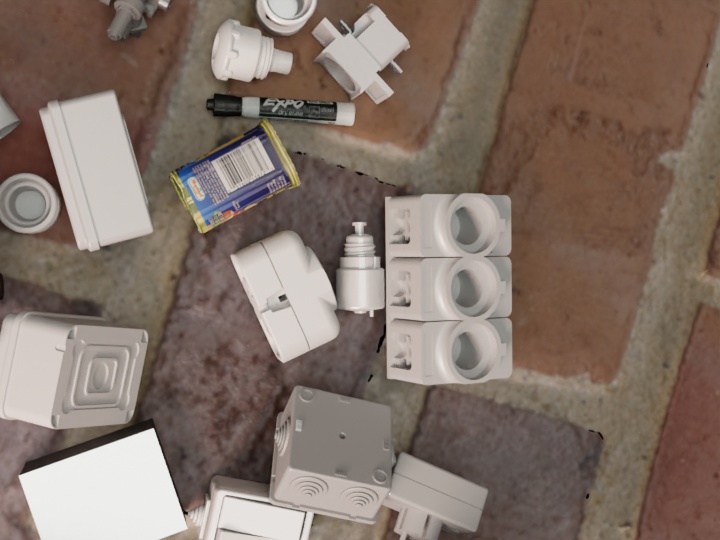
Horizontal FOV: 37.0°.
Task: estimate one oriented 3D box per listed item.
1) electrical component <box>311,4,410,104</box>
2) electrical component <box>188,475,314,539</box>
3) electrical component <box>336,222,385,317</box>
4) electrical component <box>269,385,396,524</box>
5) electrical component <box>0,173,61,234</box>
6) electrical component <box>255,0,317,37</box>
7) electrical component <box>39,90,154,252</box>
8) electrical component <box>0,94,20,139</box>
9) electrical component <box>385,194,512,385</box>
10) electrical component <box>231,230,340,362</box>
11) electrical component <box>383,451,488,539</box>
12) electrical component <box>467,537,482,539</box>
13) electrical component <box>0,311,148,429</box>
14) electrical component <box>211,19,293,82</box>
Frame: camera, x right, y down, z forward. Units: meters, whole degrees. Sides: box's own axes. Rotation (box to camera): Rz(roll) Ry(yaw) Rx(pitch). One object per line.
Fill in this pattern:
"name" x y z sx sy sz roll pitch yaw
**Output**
"electrical component" 0.002 -0.179 0.881 0.064 0.042 0.081 -46 100 -11
"electrical component" -0.090 0.205 0.859 0.096 0.061 0.061 13 89 -12
"electrical component" 0.000 0.000 0.884 0.040 0.040 0.078 -1 91 -12
"electrical component" -0.021 0.145 0.855 0.100 0.099 0.048 14 133 -12
"electrical component" -0.253 -0.050 0.823 0.045 0.055 0.045 0 91 -12
"electrical component" -0.060 -0.213 0.860 0.045 0.055 0.045 0 92 -11
"electrical component" -0.197 -0.071 0.808 0.056 0.109 0.108 -16 94 -14
"electrical component" -0.314 -0.122 0.815 0.079 0.043 0.077 -36 98 -9
"electrical component" 0.075 0.014 0.877 0.089 0.062 0.150 -1 92 -31
"electrical component" -0.057 0.018 0.866 0.059 0.054 0.095 -25 96 -10
"electrical component" 0.051 0.202 0.885 0.083 0.047 0.075 25 68 -11
"electrical component" 0.075 0.270 0.831 0.105 0.186 0.060 -8 93 -11
"electrical component" -0.216 0.074 0.801 0.057 0.113 0.078 10 88 20
"electrical component" -0.086 -0.172 0.862 0.062 0.048 0.048 9 89 -18
